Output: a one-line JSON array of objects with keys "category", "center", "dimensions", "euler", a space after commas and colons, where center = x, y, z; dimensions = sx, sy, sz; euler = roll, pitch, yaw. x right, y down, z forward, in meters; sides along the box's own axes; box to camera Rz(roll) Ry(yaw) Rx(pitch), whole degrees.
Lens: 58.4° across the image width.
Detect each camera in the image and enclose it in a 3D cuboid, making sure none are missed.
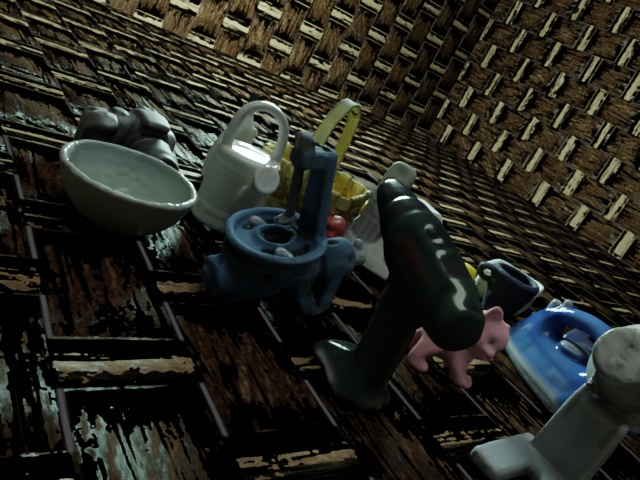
[{"category": "camera", "center": [-0.268, -0.135, 0.838], "dimensions": [0.144, 0.101, 0.136], "euler": [10, 26, -41]}]

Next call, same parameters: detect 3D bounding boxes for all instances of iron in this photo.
[{"category": "iron", "center": [0.380, 0.166, 0.866], "dimensions": [0.119, 0.141, 0.257], "euler": [18, 21, -25]}]

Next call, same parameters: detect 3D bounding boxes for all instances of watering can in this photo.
[{"category": "watering can", "center": [-0.105, -0.107, 0.840], "dimensions": [0.101, 0.194, 0.172], "euler": [3, 31, -50]}]

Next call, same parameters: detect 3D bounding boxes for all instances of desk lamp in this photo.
[{"category": "desk lamp", "center": [0.298, 0.182, 0.605], "dimensions": [0.204, 0.213, 0.117], "euler": [8, 27, -44]}]

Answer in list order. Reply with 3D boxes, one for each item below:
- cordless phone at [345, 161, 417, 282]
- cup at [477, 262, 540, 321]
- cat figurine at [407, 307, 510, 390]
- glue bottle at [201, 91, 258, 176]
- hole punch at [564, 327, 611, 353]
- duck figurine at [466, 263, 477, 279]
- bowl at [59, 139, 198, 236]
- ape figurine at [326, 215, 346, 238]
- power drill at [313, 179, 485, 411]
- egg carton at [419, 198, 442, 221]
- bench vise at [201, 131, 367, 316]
[{"category": "cordless phone", "center": [0.129, -0.026, 0.958], "dimensions": [0.147, 0.185, 0.094], "euler": [35, 21, 23]}, {"category": "cup", "center": [0.324, 0.097, 1.041], "dimensions": [0.118, 0.095, 0.091], "euler": [24, 19, -9]}, {"category": "cat figurine", "center": [0.191, 0.126, 0.753], "dimensions": [0.128, 0.117, 0.067], "euler": [22, 20, -14]}, {"category": "glue bottle", "center": [-0.145, -0.179, 1.004], "dimensions": [0.078, 0.173, 0.037], "euler": [7, 27, -45]}, {"category": "hole punch", "center": [0.478, 0.199, 0.990], "dimensions": [0.101, 0.091, 0.108], "euler": [8, 27, -44]}, {"category": "duck figurine", "center": [0.237, 0.080, 0.982], "dimensions": [0.105, 0.086, 0.077], "euler": [19, 21, -23]}, {"category": "bowl", "center": [-0.240, -0.053, 0.704], "dimensions": [0.167, 0.074, 0.167], "euler": [24, 19, -9]}, {"category": "ape figurine", "center": [0.008, 0.003, 0.864], "dimensions": [0.076, 0.092, 0.077], "euler": [13, 24, -36]}, {"category": "power drill", "center": [0.076, 0.064, 0.619], "dimensions": [0.076, 0.208, 0.229], "euler": [16, 22, -29]}, {"category": "egg carton", "center": [0.209, -0.060, 1.330], "dimensions": [0.151, 0.069, 0.107], "euler": [16, 22, -30]}, {"category": "bench vise", "center": [-0.022, -0.021, 0.691], "dimensions": [0.121, 0.219, 0.208], "euler": [38, 22, 28]}]
